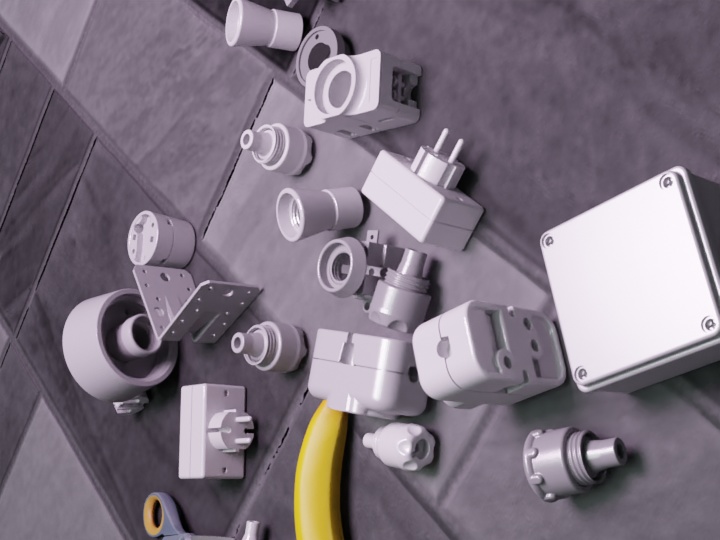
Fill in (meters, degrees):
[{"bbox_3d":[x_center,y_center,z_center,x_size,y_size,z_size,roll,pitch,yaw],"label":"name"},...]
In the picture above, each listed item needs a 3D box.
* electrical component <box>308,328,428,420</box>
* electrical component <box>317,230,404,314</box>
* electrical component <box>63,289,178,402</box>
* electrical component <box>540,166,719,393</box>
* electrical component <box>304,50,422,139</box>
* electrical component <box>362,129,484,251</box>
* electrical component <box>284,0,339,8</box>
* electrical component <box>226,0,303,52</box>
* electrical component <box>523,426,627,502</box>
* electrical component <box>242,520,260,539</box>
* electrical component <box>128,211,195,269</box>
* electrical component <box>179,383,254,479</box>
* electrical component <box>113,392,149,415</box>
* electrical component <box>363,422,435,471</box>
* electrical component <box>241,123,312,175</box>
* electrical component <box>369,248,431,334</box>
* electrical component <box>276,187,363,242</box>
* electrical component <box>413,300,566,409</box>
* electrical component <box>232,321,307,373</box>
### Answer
[{"bbox_3d":[0.007,0.081,0.827,0.095,0.054,0.059,4,83,48],"label":"electrical component"},{"bbox_3d":[0.000,0.000,0.852,0.048,0.055,0.066,3,84,47],"label":"electrical component"},{"bbox_3d":[-0.227,0.070,1.049,0.060,0.108,0.108,-22,67,36],"label":"electrical component"},{"bbox_3d":[0.177,0.010,0.658,0.109,0.056,0.108,-29,62,40],"label":"electrical component"},{"bbox_3d":[-0.002,-0.143,0.882,0.089,0.056,0.050,-6,78,47],"label":"electrical component"},{"bbox_3d":[0.055,-0.069,0.812,0.083,0.047,0.075,43,114,43],"label":"electrical component"},{"bbox_3d":[-0.048,-0.299,0.958,0.079,0.063,0.121,-44,53,32],"label":"electrical component"},{"bbox_3d":[-0.085,-0.221,0.980,0.044,0.065,0.044,-176,90,-65],"label":"electrical component"},{"bbox_3d":[0.139,0.121,0.687,0.062,0.048,0.048,-20,68,36],"label":"electrical component"},{"bbox_3d":[-0.096,0.246,0.923,0.035,0.035,0.061,3,82,48],"label":"electrical component"},{"bbox_3d":[-0.198,-0.028,1.078,0.055,0.047,0.055,-12,74,46],"label":"electrical component"},{"bbox_3d":[-0.121,0.144,0.960,0.076,0.047,0.083,-12,74,45],"label":"electrical component"},{"bbox_3d":[-0.240,0.120,1.101,0.040,0.040,0.046,-47,57,31],"label":"electrical component"},{"bbox_3d":[0.026,0.132,0.813,0.061,0.035,0.035,-1,81,50],"label":"electrical component"},{"bbox_3d":[-0.076,-0.109,0.951,0.043,0.062,0.043,-12,74,45],"label":"electrical component"},{"bbox_3d":[0.034,0.015,0.821,0.043,0.043,0.062,23,97,47],"label":"electrical component"},{"bbox_3d":[-0.031,-0.049,0.887,0.044,0.065,0.044,21,116,54],"label":"electrical component"},{"bbox_3d":[0.084,0.059,0.720,0.059,0.095,0.053,-29,62,40],"label":"electrical component"},{"bbox_3d":[-0.080,0.065,0.921,0.043,0.062,0.043,-12,74,45],"label":"electrical component"}]
